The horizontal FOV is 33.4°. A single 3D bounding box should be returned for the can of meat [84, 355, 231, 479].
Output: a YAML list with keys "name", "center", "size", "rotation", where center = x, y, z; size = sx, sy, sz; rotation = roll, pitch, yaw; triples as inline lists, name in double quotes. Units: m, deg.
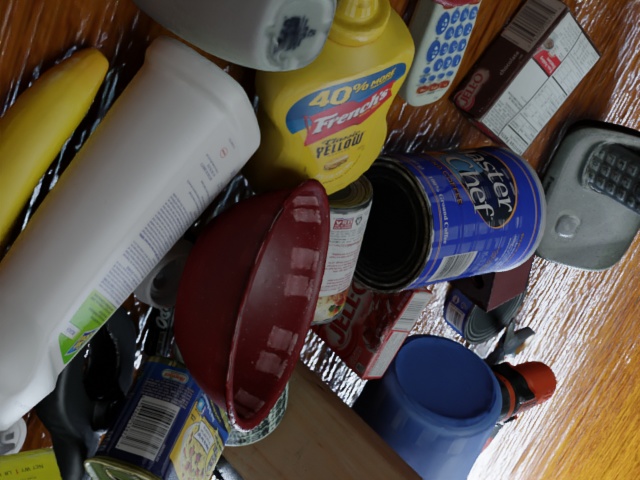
- name: "can of meat"
  center: [-0.103, 0.138, 0.704]
  size: [0.102, 0.057, 0.084]
  rotation: [80, 28, -52]

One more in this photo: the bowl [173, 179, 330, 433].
- name: "bowl"
  center: [-0.046, 0.034, 0.664]
  size: [0.162, 0.055, 0.162]
  rotation: [16, 90, -75]

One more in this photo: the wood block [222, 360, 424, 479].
- name: "wood block"
  center: [0.007, 0.181, 0.828]
  size: [0.090, 0.206, 0.090]
  rotation: [-49, 146, 0]

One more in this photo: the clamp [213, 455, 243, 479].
- name: "clamp"
  center: [-0.073, 0.221, 0.929]
  size: [0.171, 0.039, 0.120]
  rotation: [-1, 128, -55]

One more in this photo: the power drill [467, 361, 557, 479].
- name: "power drill"
  center: [0.146, 0.204, 1.103]
  size: [0.184, 0.057, 0.188]
  rotation: [-5, 139, -48]

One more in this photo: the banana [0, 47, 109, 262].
- name: "banana"
  center: [-0.175, -0.018, 0.589]
  size: [0.198, 0.037, 0.069]
  rotation: [-62, 168, 23]

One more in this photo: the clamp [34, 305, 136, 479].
- name: "clamp"
  center: [-0.153, 0.118, 0.694]
  size: [0.164, 0.036, 0.210]
  rotation: [-56, 150, -49]

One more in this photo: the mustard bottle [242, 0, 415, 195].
- name: "mustard bottle"
  center: [0.007, -0.094, 0.638]
  size: [0.096, 0.058, 0.192]
  rotation: [-20, 158, -18]

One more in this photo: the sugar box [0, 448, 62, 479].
- name: "sugar box"
  center: [-0.236, 0.181, 0.637]
  size: [0.093, 0.048, 0.177]
  rotation: [-2, 151, -47]

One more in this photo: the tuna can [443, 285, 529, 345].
- name: "tuna can"
  center: [0.160, 0.057, 1.029]
  size: [0.086, 0.034, 0.086]
  rotation: [-29, 141, -27]

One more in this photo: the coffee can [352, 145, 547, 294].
- name: "coffee can"
  center: [0.092, -0.018, 0.819]
  size: [0.140, 0.103, 0.103]
  rotation: [-8, 129, -43]

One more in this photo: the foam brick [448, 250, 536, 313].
- name: "foam brick"
  center: [0.139, 0.014, 0.926]
  size: [0.051, 0.078, 0.053]
  rotation: [-24, 137, -30]

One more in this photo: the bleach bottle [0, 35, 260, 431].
- name: "bleach bottle"
  center: [-0.134, 0.012, 0.588]
  size: [0.250, 0.068, 0.102]
  rotation: [-52, 166, -11]

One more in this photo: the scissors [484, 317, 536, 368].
- name: "scissors"
  center: [0.177, 0.115, 1.077]
  size: [0.096, 0.016, 0.201]
  rotation: [-45, 162, 10]

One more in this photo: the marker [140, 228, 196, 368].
- name: "marker"
  center: [-0.105, 0.042, 0.735]
  size: [0.020, 0.020, 0.121]
  rotation: [-14, 133, -40]

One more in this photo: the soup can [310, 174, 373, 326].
- name: "soup can"
  center: [-0.005, 0.001, 0.763]
  size: [0.068, 0.069, 0.102]
  rotation: [-17, 134, -38]

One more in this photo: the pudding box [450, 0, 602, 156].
- name: "pudding box"
  center: [0.165, -0.130, 0.850]
  size: [0.113, 0.039, 0.089]
  rotation: [-51, 146, 7]

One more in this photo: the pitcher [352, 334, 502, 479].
- name: "pitcher"
  center: [0.071, 0.192, 0.960]
  size: [0.144, 0.149, 0.243]
  rotation: [-9, 139, -32]

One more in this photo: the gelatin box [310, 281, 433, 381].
- name: "gelatin box"
  center: [0.038, 0.057, 0.861]
  size: [0.030, 0.073, 0.089]
  rotation: [8, 118, -50]

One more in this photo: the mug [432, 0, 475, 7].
- name: "mug"
  center: [0.059, -0.185, 0.638]
  size: [0.117, 0.082, 0.093]
  rotation: [-39, 145, -14]
